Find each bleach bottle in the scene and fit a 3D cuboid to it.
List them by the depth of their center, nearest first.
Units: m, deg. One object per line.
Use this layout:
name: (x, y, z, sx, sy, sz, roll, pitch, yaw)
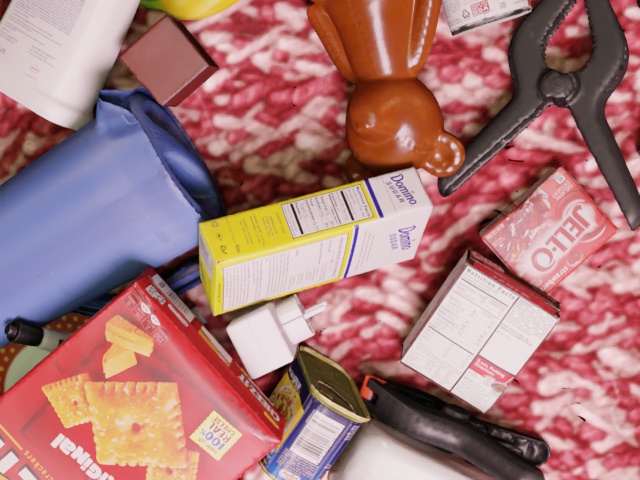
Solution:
bleach bottle: (-0.176, -0.220, 0.854, 0.103, 0.068, 0.251, 31, 96, 19)

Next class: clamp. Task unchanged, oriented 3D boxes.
clamp: (0.200, -0.112, 0.850, 0.165, 0.036, 0.210, 19, 89, 18)
clamp: (0.116, 0.158, 0.885, 0.172, 0.120, 0.039, 27, 93, 21)

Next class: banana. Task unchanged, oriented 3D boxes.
banana: (-0.064, -0.246, 0.864, 0.069, 0.037, 0.198, 42, 97, -3)

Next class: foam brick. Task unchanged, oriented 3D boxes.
foam brick: (-0.120, -0.142, 0.859, 0.051, 0.078, 0.053, -39, 94, 5)

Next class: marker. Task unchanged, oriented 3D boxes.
marker: (-0.199, 0.086, 0.860, 0.120, 0.020, 0.020, 24, 100, -42)

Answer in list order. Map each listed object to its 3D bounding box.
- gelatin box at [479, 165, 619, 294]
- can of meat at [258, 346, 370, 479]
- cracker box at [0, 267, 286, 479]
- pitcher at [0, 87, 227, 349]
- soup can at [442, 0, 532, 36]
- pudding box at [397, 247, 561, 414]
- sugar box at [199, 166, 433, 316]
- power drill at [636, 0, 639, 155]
gelatin box: (0.189, -0.007, 0.883, 0.089, 0.030, 0.073, -42, 93, 7)
can of meat: (-0.012, 0.149, 0.876, 0.057, 0.102, 0.084, 31, 100, -18)
cracker box: (-0.158, 0.152, 0.811, 0.214, 0.072, 0.164, -40, 94, 5)
pitcher: (-0.199, 0.000, 0.864, 0.243, 0.145, 0.149, -30, 82, 10)
soup can: (0.122, -0.220, 0.841, 0.068, 0.068, 0.102, -17, 96, 5)
pudding box: (0.130, 0.076, 0.879, 0.090, 0.039, 0.114, 32, 113, 0)
sugar box: (-0.006, 0.001, 0.839, 0.176, 0.093, 0.048, -17, 66, -15)
power drill: (0.329, -0.146, 0.846, 0.184, 0.057, 0.188, 3, 94, 6)
